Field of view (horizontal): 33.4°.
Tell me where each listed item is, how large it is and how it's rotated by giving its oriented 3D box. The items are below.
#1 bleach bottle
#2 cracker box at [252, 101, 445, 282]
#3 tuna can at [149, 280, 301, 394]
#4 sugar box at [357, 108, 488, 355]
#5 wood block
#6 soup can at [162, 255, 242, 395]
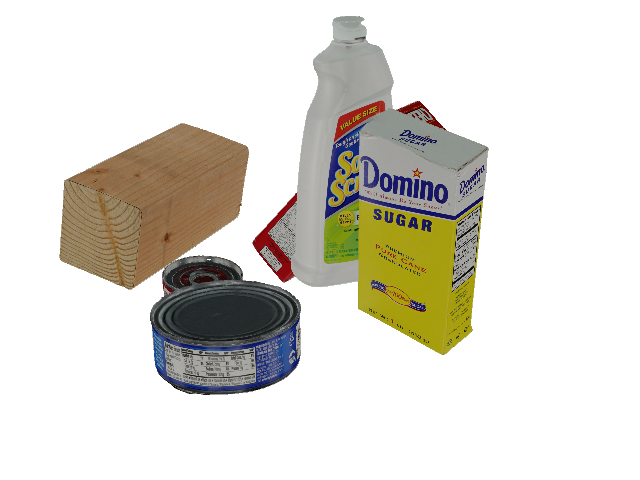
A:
[{"bbox_3d":[0.020,-0.085,1.019,0.102,0.251,0.068,-9,24,-19],"label":"bleach bottle"},{"bbox_3d":[0.035,-0.060,1.257,0.214,0.072,0.163,-47,-10,35],"label":"cracker box"},{"bbox_3d":[-0.053,0.054,0.611,0.086,0.034,0.086,-1,21,0],"label":"tuna can"},{"bbox_3d":[0.074,-0.005,0.821,0.093,0.176,0.048,26,47,33],"label":"sugar box"},{"bbox_3d":[-0.166,-0.041,1.096,0.090,0.091,0.205,21,29,18],"label":"wood block"},{"bbox_3d":[-0.101,0.073,0.919,0.068,0.102,0.068,2,25,-1],"label":"soup can"}]
